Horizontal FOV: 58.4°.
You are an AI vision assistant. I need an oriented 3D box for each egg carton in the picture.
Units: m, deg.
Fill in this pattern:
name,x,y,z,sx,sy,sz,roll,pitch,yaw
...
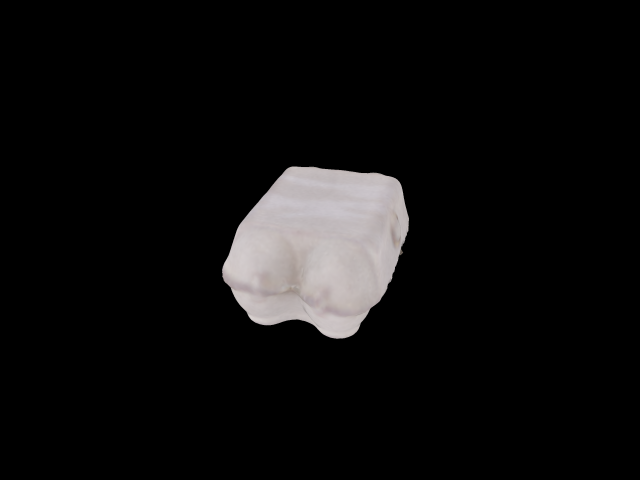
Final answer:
name,x,y,z,sx,sy,sz,roll,pitch,yaw
egg carton,0.004,0.001,0.400,0.107,0.069,0.150,8,31,13
